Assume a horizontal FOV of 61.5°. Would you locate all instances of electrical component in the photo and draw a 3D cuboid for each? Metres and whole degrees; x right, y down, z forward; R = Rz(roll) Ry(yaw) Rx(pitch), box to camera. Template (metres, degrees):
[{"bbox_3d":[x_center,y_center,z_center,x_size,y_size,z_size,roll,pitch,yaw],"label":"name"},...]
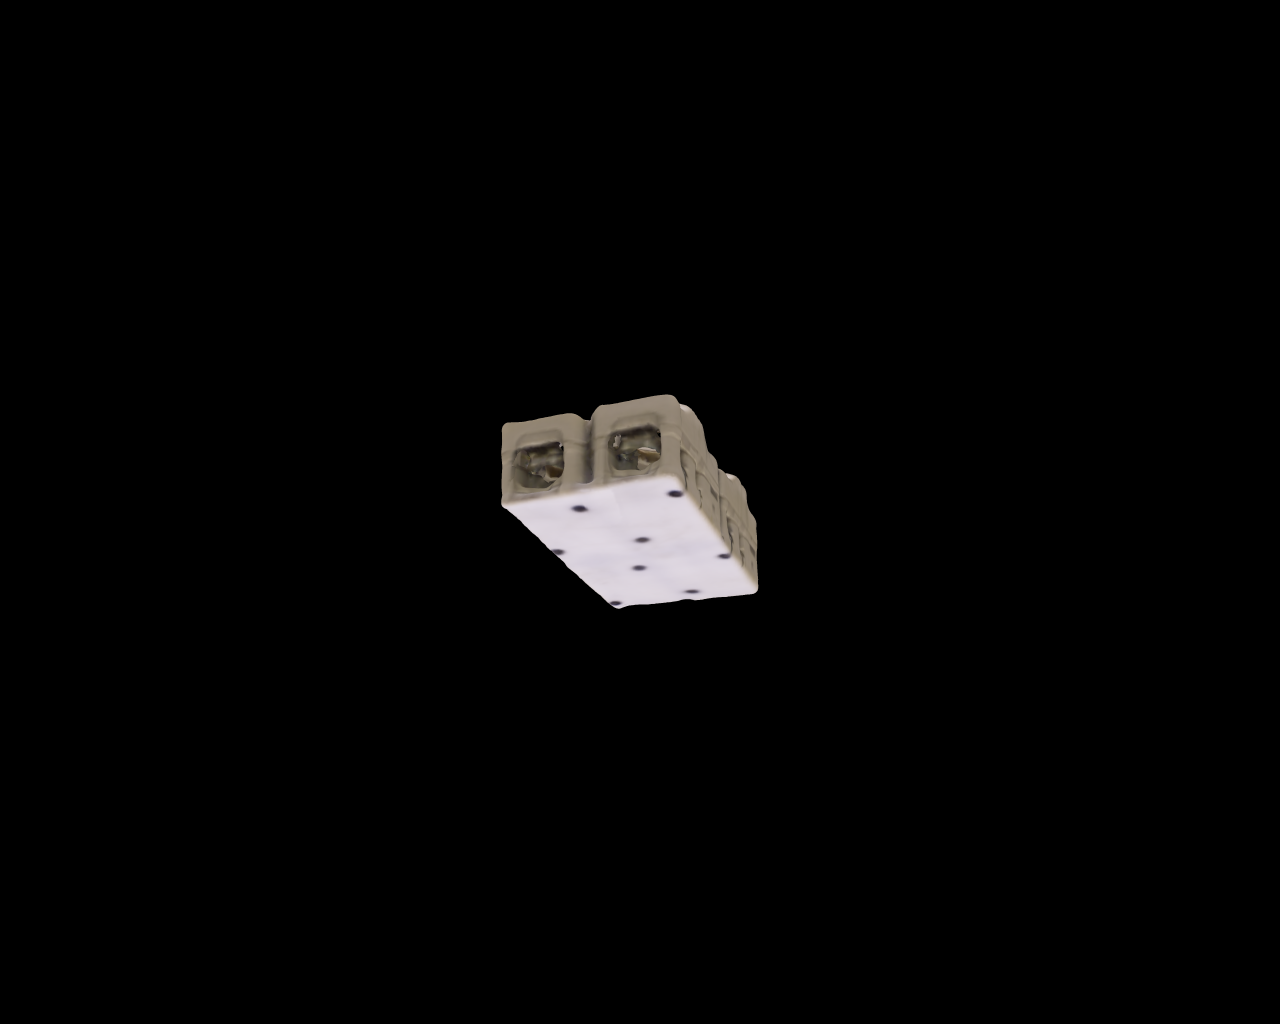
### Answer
[{"bbox_3d":[0.001,-0.003,0.650,0.105,0.060,0.186,-8,-26,18],"label":"electrical component"}]
